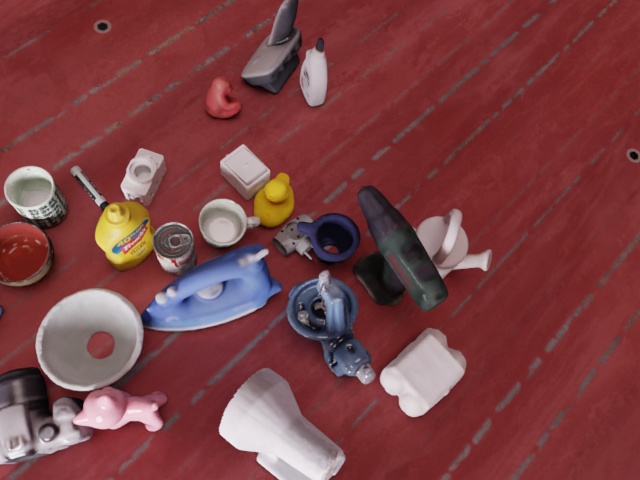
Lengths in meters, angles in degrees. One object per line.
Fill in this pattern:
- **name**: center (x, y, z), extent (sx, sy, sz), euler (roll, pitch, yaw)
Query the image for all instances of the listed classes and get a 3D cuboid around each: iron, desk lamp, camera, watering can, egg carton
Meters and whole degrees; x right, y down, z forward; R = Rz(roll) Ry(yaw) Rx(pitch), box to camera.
- **iron**: center (-0.196, 0.081, 0.979), extent (0.259, 0.141, 0.118), euler (-22, 74, -16)
- **desk lamp**: center (-0.047, 0.304, 0.877), extent (0.203, 0.213, 0.118), euler (36, 69, 7)
- **camera**: center (-0.446, 0.267, 0.894), extent (0.143, 0.101, 0.137), euler (-14, 72, -13)
- **watering can**: center (0.224, 0.009, 1.039), extent (0.173, 0.194, 0.101), euler (2, 69, -7)
- **egg carton**: center (0.185, 0.235, 1.015), extent (0.150, 0.069, 0.107), euler (-40, 79, -19)

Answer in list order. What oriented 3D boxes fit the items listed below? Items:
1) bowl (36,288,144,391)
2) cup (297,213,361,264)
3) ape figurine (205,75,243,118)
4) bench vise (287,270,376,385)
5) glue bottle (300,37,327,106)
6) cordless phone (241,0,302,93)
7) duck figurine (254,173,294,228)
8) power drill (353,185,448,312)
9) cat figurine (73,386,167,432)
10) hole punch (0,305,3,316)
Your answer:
- **bowl**: center (-0.375, 0.170, 0.955), extent (0.167, 0.074, 0.167), euler (3, 69, -7)
- **cup**: center (0.010, 0.004, 1.063), extent (0.118, 0.095, 0.092), euler (17, 68, -1)
- **ape figurine**: center (-0.196, -0.293, 1.148), extent (0.076, 0.092, 0.078), euler (-20, 73, -15)
- **bench vise**: center (0.035, 0.131, 0.951), extent (0.207, 0.219, 0.122), euler (38, 69, 7)
- **glue bottle**: center (-0.009, -0.347, 1.152), extent (0.037, 0.173, 0.078), euler (-19, 73, -14)
- **cordless phone**: center (-0.093, -0.403, 1.155), extent (0.094, 0.185, 0.148), euler (25, 68, 2)
- **duck figurine**: center (-0.086, -0.080, 1.086), extent (0.077, 0.086, 0.105), euler (24, 68, 2)
- **power drill**: center (0.124, 0.033, 1.008), extent (0.076, 0.208, 0.229), euler (-34, 77, -18)
- **cat figurine**: center (-0.314, 0.266, 0.905), extent (0.128, 0.117, 0.067), euler (2, 69, -7)
- **hole punch**: center (-0.599, 0.124, 0.932), extent (0.101, 0.091, 0.109), euler (26, 68, 2)
